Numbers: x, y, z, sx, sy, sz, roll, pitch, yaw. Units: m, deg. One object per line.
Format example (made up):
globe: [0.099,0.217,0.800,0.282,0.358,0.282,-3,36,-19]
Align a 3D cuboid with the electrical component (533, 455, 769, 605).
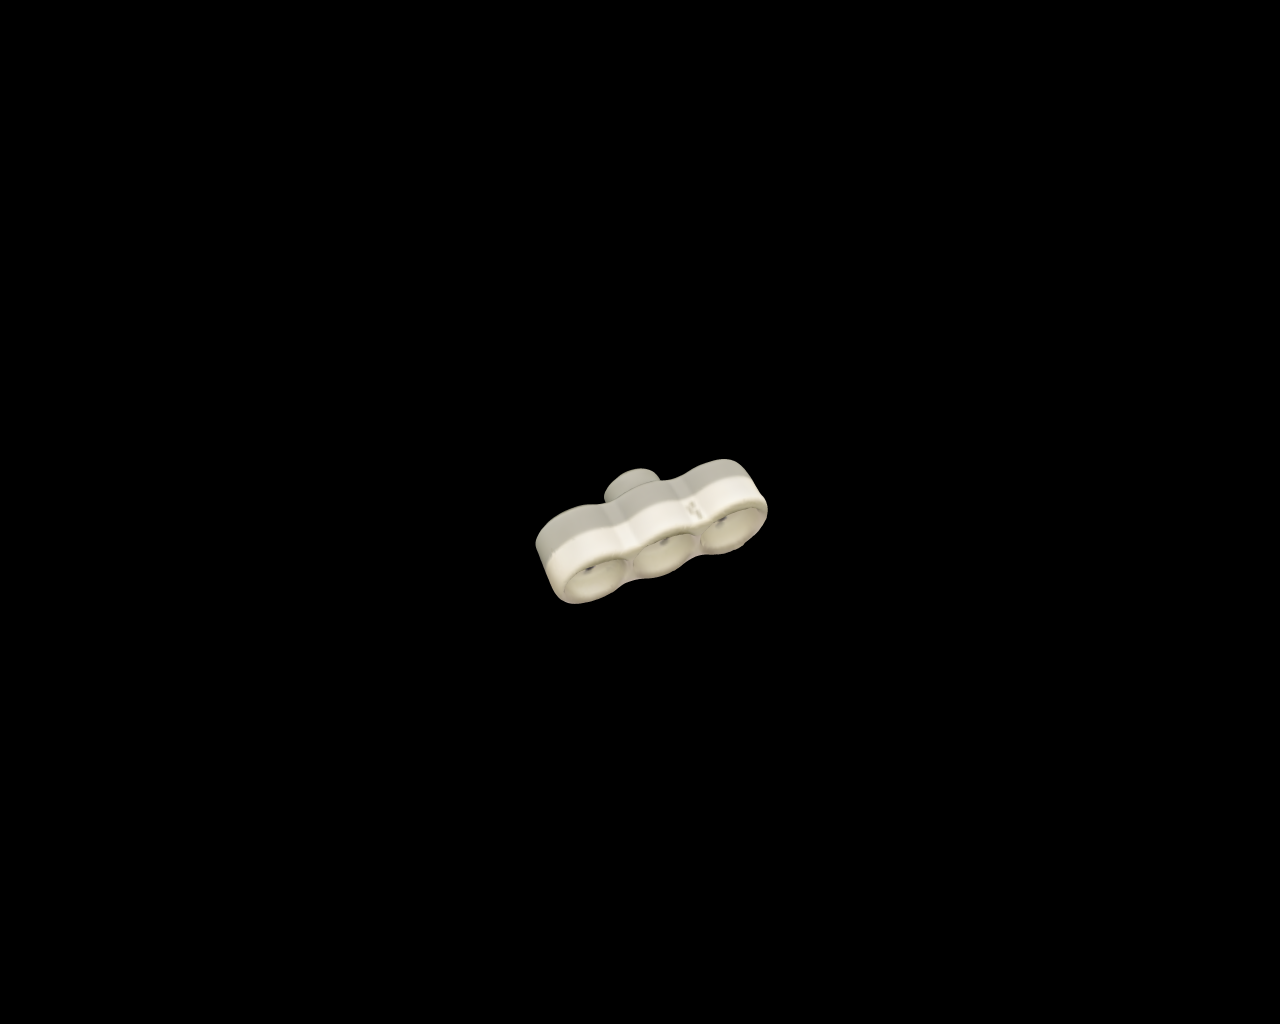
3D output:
electrical component: [0.001,-0.003,0.650,0.138,0.074,0.052,-20,-31,-13]
